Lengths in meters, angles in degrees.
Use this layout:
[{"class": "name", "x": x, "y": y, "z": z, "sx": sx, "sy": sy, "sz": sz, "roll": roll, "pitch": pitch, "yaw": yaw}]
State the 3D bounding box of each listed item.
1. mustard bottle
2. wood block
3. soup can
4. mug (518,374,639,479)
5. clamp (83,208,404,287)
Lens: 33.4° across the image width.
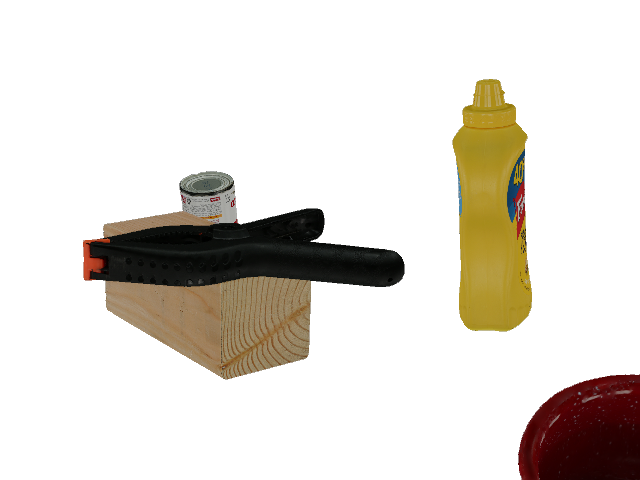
[{"class": "mustard bottle", "x": 0.136, "y": -0.031, "z": 0.846, "sx": 0.058, "sy": 0.191, "sz": 0.096, "roll": 1, "pitch": 18, "yaw": 19}, {"class": "wood block", "x": -0.105, "y": 0.042, "z": 0.950, "sx": 0.090, "sy": 0.090, "sz": 0.206, "roll": -11, "pitch": 19, "yaw": -36}, {"class": "soup can", "x": -0.135, "y": -0.025, "z": 1.304, "sx": 0.068, "sy": 0.102, "sz": 0.068, "roll": -2, "pitch": 27, "yaw": 1}, {"class": "mug", "x": 0.125, "y": 0.109, "z": 0.373, "sx": 0.117, "sy": 0.081, "sz": 0.093, "roll": 5, "pitch": 37, "yaw": 8}, {"class": "clamp", "x": -0.056, "y": 0.009, "z": 0.743, "sx": 0.209, "sy": 0.036, "sz": 0.165, "roll": -5, "pitch": 14, "yaw": -27}]
